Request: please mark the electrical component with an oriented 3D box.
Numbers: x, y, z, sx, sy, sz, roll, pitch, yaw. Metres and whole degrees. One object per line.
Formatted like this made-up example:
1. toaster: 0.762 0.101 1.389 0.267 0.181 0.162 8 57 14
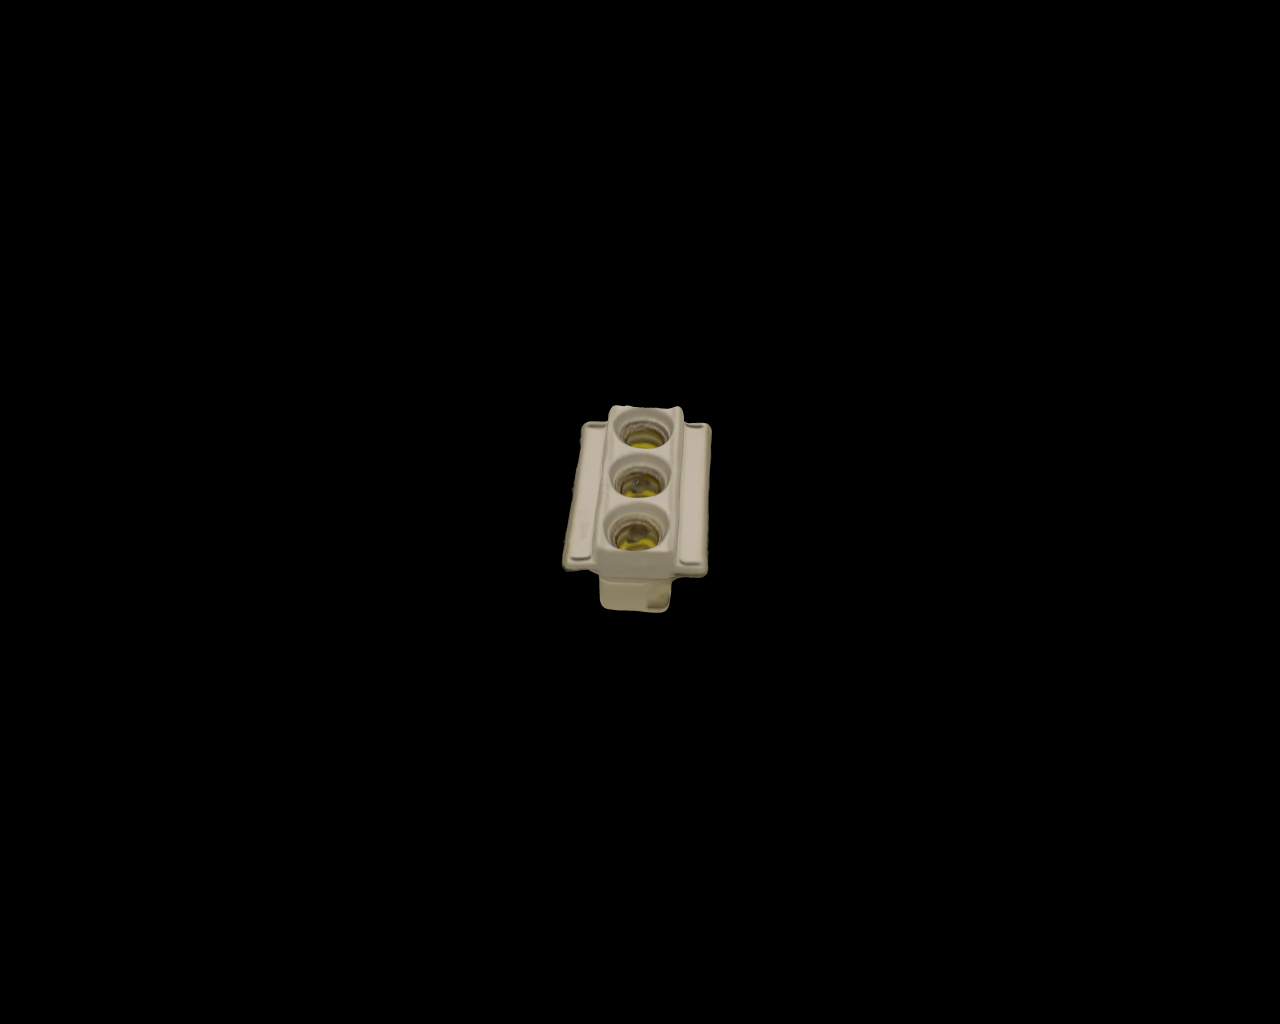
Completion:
1. electrical component: 0.001 -0.003 0.650 0.079 0.121 0.063 2 -43 2
